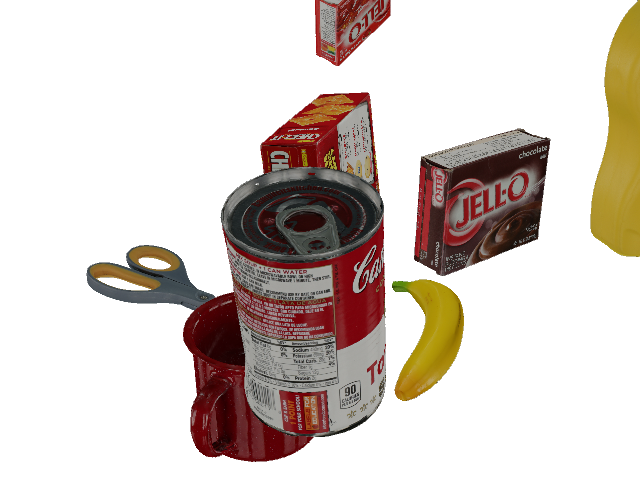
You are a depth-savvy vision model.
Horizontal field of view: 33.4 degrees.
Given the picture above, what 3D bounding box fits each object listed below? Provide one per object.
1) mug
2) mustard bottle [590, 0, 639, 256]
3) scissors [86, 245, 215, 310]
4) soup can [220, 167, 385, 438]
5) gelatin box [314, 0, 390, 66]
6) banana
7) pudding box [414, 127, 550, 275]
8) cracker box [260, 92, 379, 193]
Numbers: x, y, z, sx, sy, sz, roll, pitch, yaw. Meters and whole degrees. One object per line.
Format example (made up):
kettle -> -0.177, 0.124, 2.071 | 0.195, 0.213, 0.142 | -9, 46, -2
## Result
mug -> -0.046, 0.096, 0.693 | 0.093, 0.081, 0.117 | 13, 32, 23
mustard bottle -> 0.211, -0.088, 0.621 | 0.096, 0.192, 0.058 | -12, 29, -16
scissors -> -0.103, 0.043, 0.935 | 0.202, 0.016, 0.096 | 12, 29, 8
soup can -> -0.005, 0.028, 0.470 | 0.068, 0.102, 0.068 | -3, 35, 2
gelatin box -> 0.032, -0.216, 0.983 | 0.030, 0.089, 0.073 | 31, -31, 22
banana -> 0.106, 0.088, 1.030 | 0.070, 0.037, 0.197 | -24, 23, 15
pudding box -> 0.127, -0.032, 0.837 | 0.113, 0.090, 0.039 | -20, 35, -35
cracker box -> 0.005, -0.060, 1.185 | 0.072, 0.164, 0.213 | 0, 21, 19
